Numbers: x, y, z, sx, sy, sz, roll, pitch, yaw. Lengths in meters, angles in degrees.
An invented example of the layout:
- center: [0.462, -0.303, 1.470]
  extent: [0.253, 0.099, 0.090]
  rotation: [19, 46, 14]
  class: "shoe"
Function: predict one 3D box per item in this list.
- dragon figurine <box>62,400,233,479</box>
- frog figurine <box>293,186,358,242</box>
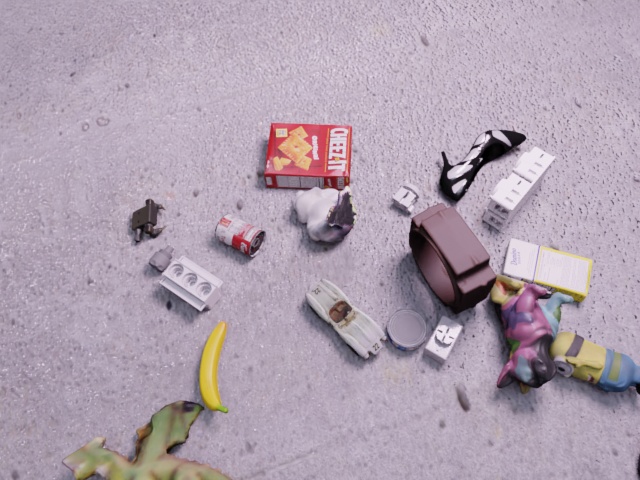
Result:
- center: [-0.265, 0.417, 0.965]
  extent: [0.411, 0.119, 0.248]
  rotation: [-4, 52, -9]
  class: "dragon figurine"
- center: [0.004, -0.062, 1.225]
  extent: [0.159, 0.121, 0.139]
  rotation: [-1, 64, 45]
  class: "frog figurine"
